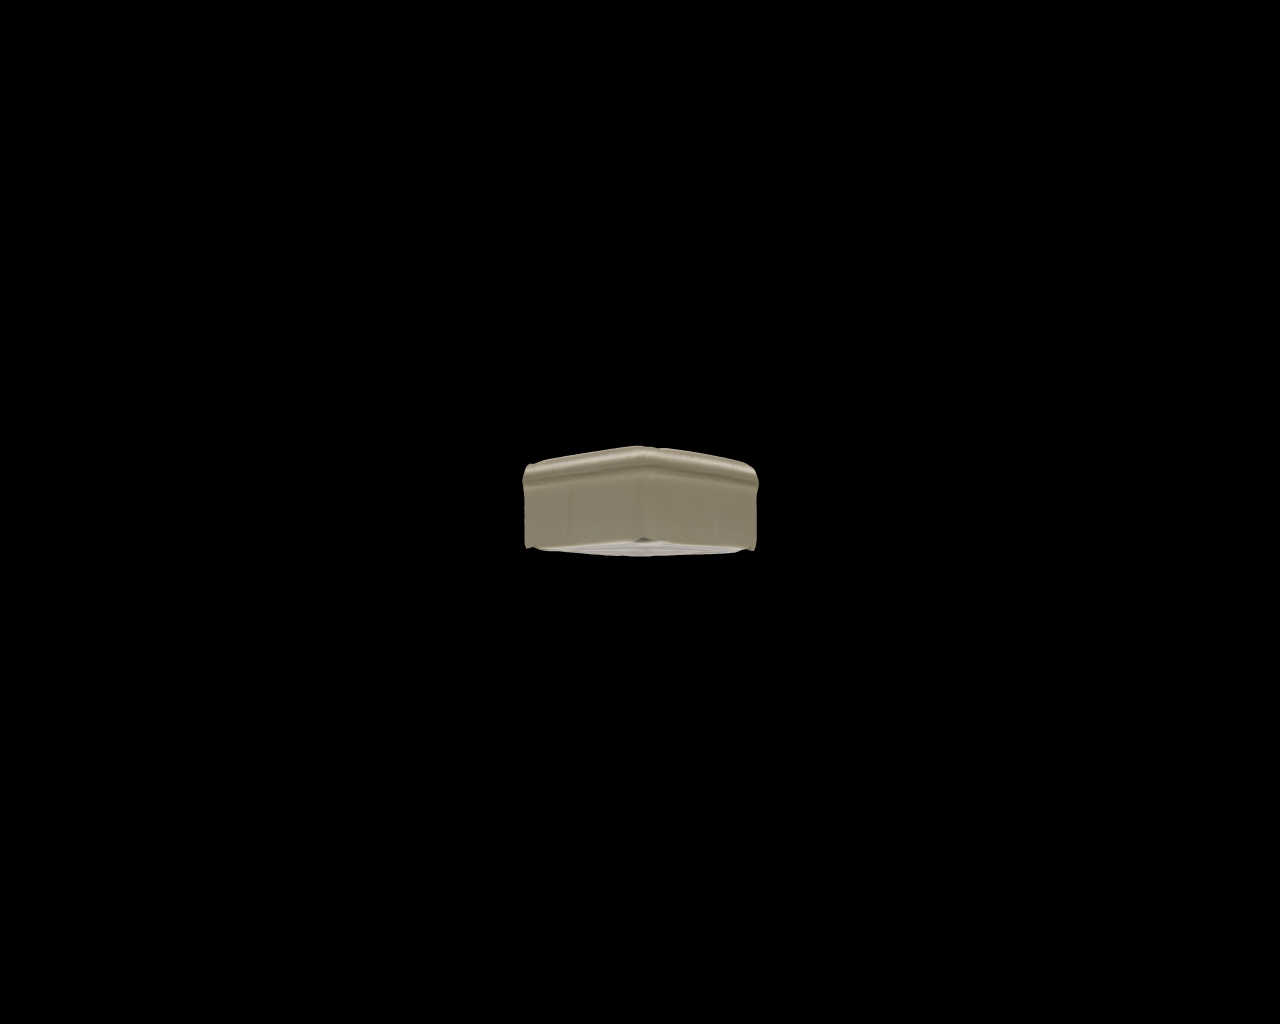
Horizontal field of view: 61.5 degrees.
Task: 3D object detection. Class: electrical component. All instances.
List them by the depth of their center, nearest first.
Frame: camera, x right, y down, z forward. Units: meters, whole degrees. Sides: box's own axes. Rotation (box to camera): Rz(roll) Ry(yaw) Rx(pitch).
[{"bbox_3d":[0.001,-0.003,0.650,0.108,0.056,0.109,-5,-8,40],"label":"electrical component"}]
